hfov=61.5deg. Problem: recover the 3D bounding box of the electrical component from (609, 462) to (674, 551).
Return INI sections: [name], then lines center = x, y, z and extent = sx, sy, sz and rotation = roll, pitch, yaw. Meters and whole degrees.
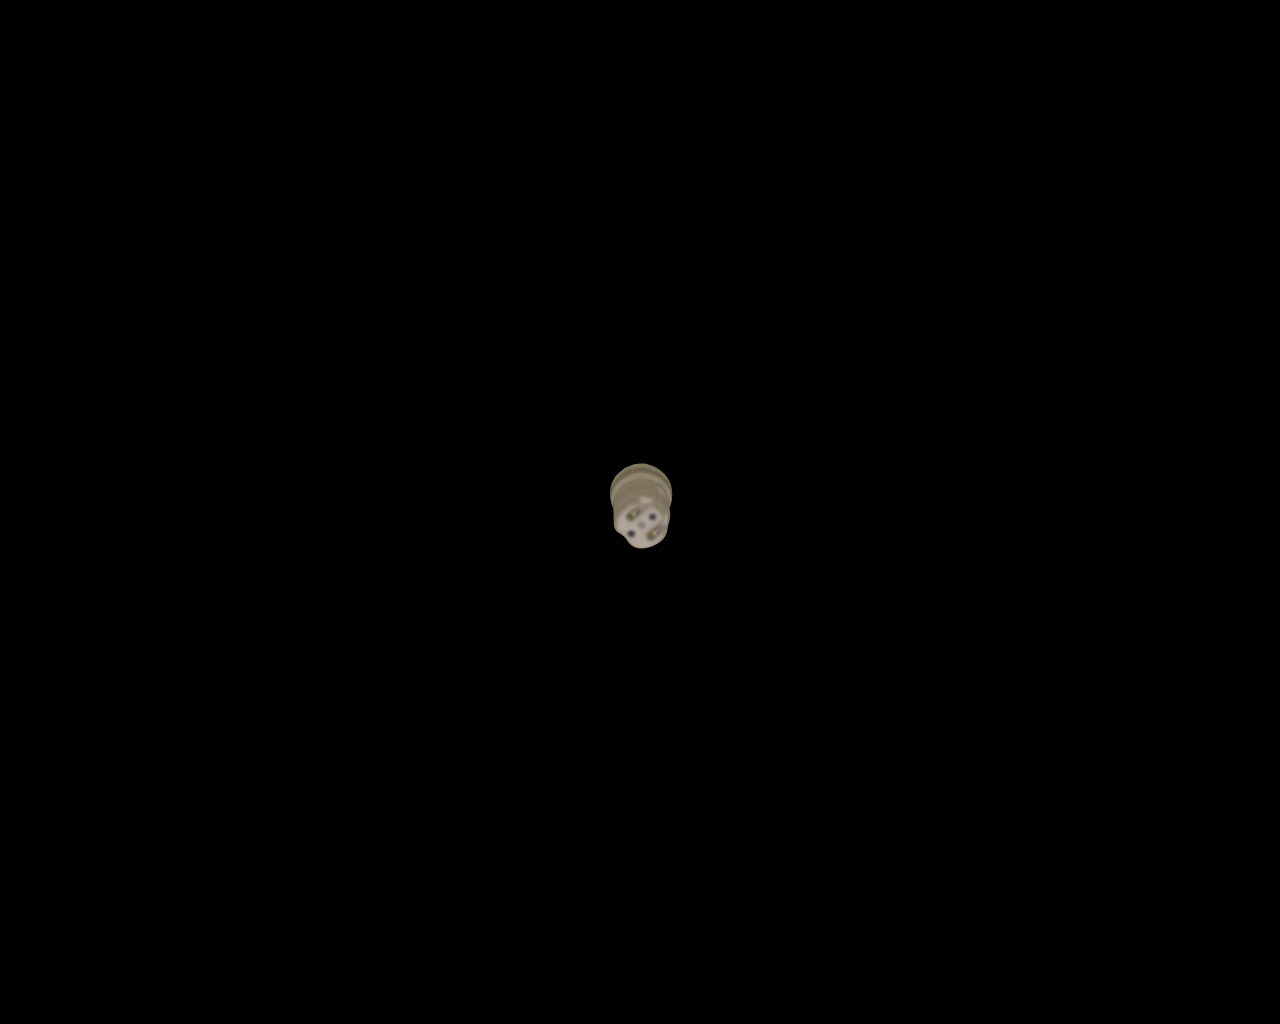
[electrical component]
center = 0.001, -0.003, 0.650
extent = 0.040, 0.040, 0.046
rotation = 0, 30, 0
